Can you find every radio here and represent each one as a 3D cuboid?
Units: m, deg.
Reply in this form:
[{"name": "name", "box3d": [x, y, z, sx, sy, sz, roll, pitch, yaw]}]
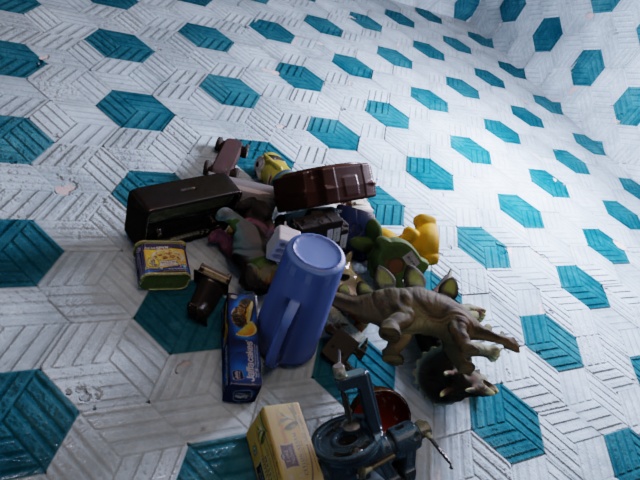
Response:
[{"name": "radio", "box3d": [-0.286, -0.058, 1.122, 0.229, 0.131, 0.073, -17, 57, -42]}]

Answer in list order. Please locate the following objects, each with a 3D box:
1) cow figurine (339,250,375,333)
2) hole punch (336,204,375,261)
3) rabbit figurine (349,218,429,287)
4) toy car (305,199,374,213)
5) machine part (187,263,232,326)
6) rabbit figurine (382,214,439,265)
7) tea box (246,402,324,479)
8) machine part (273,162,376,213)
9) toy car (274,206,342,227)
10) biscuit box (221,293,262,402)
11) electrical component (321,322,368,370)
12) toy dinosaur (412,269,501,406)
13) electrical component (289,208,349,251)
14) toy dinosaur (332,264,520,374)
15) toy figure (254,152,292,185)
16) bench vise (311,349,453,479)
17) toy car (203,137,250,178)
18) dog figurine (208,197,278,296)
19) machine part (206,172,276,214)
[{"name": "cow figurine", "box3d": [0.064, 0.101, 1.192, 0.195, 0.085, 0.127, 42, 47, 20]}, {"name": "hole punch", "box3d": [0.077, -0.018, 1.329, 0.142, 0.092, 0.116, 16, 44, -20]}, {"name": "rabbit figurine", "box3d": [0.139, 0.038, 1.233, 0.159, 0.121, 0.170, 44, -3, -12]}, {"name": "toy car", "box3d": [0.046, -0.090, 1.412, 0.202, 0.056, 0.074, 2, 46, -29]}, {"name": "machine part", "box3d": [-0.223, 0.103, 1.058, 0.084, 0.039, 0.139, 28, 36, -14]}, {"name": "rabbit figurine", "box3d": [0.210, 0.020, 1.368, 0.173, 0.121, 0.162, 9, 50, -1]}, {"name": "tea box", "box3d": [-0.053, 0.353, 0.835, 0.068, 0.098, 0.170, 1, 45, -31]}, {"name": "machine part", "box3d": [0.010, -0.121, 1.228, 0.201, 0.202, 0.087, -12, 92, -34]}, {"name": "toy car", "box3d": [-0.026, -0.021, 1.248, 0.109, 0.162, 0.103, -11, 90, -66]}, {"name": "biscuit box", "box3d": [-0.146, 0.193, 0.983, 0.059, 0.062, 0.203, 9, 42, -20]}, {"name": "electrical component", "box3d": [0.049, 0.212, 1.079, 0.102, 0.078, 0.045, 32, 0, 12]}, {"name": "toy dinosaur", "box3d": [0.271, 0.206, 1.181, 0.192, 0.131, 0.405, 12, 36, -20]}, {"name": "electrical component", "box3d": [-0.002, -0.003, 1.152, 0.134, 0.114, 0.058, -11, 40, -28]}, {"name": "toy dinosaur", "box3d": [0.163, 0.143, 1.060, 0.472, 0.105, 0.199, 13, 41, 2]}, {"name": "toy figure", "box3d": [-0.099, -0.155, 1.380, 0.180, 0.082, 0.089, 42, 22, 28]}, {"name": "bench vise", "box3d": [0.077, 0.302, 0.876, 0.224, 0.240, 0.129, -15, 15, -4]}, {"name": "toy car", "box3d": [-0.238, -0.201, 1.369, 0.089, 0.053, 0.202, 16, 36, -8]}, {"name": "dog figurine", "box3d": [-0.126, 0.025, 1.151, 0.219, 0.108, 0.191, 45, 39, 14]}, {"name": "machine part", "box3d": [-0.192, -0.106, 1.273, 0.243, 0.079, 0.079, 12, 41, -21]}]
